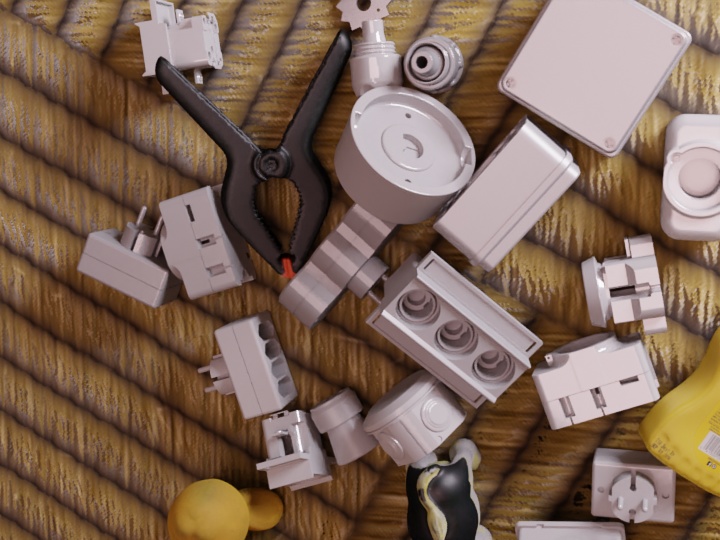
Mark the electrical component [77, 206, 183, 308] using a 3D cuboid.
[{"bbox_3d":[-0.198,-0.019,0.967,0.083,0.047,0.075,25,103,10],"label":"electrical component"}]

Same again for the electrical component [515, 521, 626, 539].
[{"bbox_3d":[0.176,0.254,0.887,0.100,0.048,0.099,-3,128,15],"label":"electrical component"}]

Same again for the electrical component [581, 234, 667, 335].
[{"bbox_3d":[0.209,0.014,0.857,0.057,0.058,0.078,-10,96,13],"label":"electrical component"}]

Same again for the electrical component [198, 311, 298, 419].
[{"bbox_3d":[-0.109,0.089,0.959,0.076,0.047,0.083,-18,94,17],"label":"electrical component"}]

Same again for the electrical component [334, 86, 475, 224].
[{"bbox_3d":[0.031,-0.087,0.866,0.108,0.108,0.060,43,140,5],"label":"electrical component"}]

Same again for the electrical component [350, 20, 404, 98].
[{"bbox_3d":[0.013,-0.174,0.888,0.043,0.043,0.062,-3,97,16],"label":"electrical component"}]

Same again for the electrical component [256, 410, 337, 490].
[{"bbox_3d":[-0.057,0.157,0.946,0.042,0.081,0.063,-17,71,17],"label":"electrical component"}]

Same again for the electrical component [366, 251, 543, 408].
[{"bbox_3d":[0.076,0.045,0.879,0.121,0.063,0.078,38,107,-15],"label":"electrical component"}]

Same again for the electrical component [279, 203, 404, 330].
[{"bbox_3d":[0.000,0.000,0.913,0.074,0.052,0.138,42,107,6],"label":"electrical component"}]

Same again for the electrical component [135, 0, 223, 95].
[{"bbox_3d":[-0.154,-0.194,0.931,0.064,0.042,0.081,-6,97,12],"label":"electrical component"}]

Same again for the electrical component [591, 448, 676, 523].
[{"bbox_3d":[0.221,0.179,0.868,0.066,0.077,0.047,2,99,15],"label":"electrical component"}]

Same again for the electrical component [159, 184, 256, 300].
[{"bbox_3d":[-0.137,-0.024,0.948,0.056,0.050,0.089,-16,94,17],"label":"electrical component"}]

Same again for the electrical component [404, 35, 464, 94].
[{"bbox_3d":[0.056,-0.166,0.867,0.048,0.062,0.048,2,99,15],"label":"electrical component"}]

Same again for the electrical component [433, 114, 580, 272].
[{"bbox_3d":[0.117,-0.061,0.856,0.057,0.078,0.113,41,107,-3],"label":"electrical component"}]

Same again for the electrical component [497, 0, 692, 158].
[{"bbox_3d":[0.182,-0.160,0.837,0.109,0.056,0.108,33,105,8],"label":"electrical component"}]

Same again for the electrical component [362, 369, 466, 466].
[{"bbox_3d":[0.046,0.123,0.906,0.080,0.080,0.051,-38,93,17],"label":"electrical component"}]

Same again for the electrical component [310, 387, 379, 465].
[{"bbox_3d":[-0.013,0.136,0.942,0.045,0.045,0.055,-30,89,17],"label":"electrical component"}]

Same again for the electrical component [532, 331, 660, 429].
[{"bbox_3d":[0.191,0.086,0.876,0.089,0.050,0.055,-20,93,17],"label":"electrical component"}]

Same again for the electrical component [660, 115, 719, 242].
[{"bbox_3d":[0.261,-0.071,0.827,0.054,0.059,0.095,4,100,15],"label":"electrical component"}]
